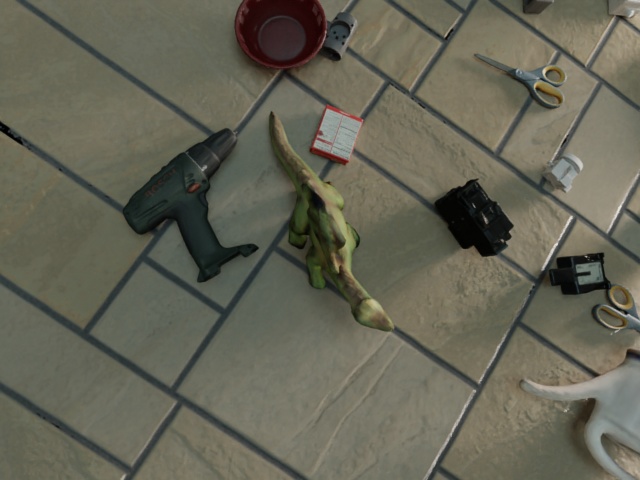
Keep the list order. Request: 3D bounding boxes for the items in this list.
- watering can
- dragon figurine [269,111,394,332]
[{"bbox_3d":[0.534,0.288,0.907,0.347,0.103,0.226,39,77,-2],"label":"watering can"},{"bbox_3d":[0.002,-0.040,0.804,0.122,0.242,0.411,-27,89,-6],"label":"dragon figurine"}]
